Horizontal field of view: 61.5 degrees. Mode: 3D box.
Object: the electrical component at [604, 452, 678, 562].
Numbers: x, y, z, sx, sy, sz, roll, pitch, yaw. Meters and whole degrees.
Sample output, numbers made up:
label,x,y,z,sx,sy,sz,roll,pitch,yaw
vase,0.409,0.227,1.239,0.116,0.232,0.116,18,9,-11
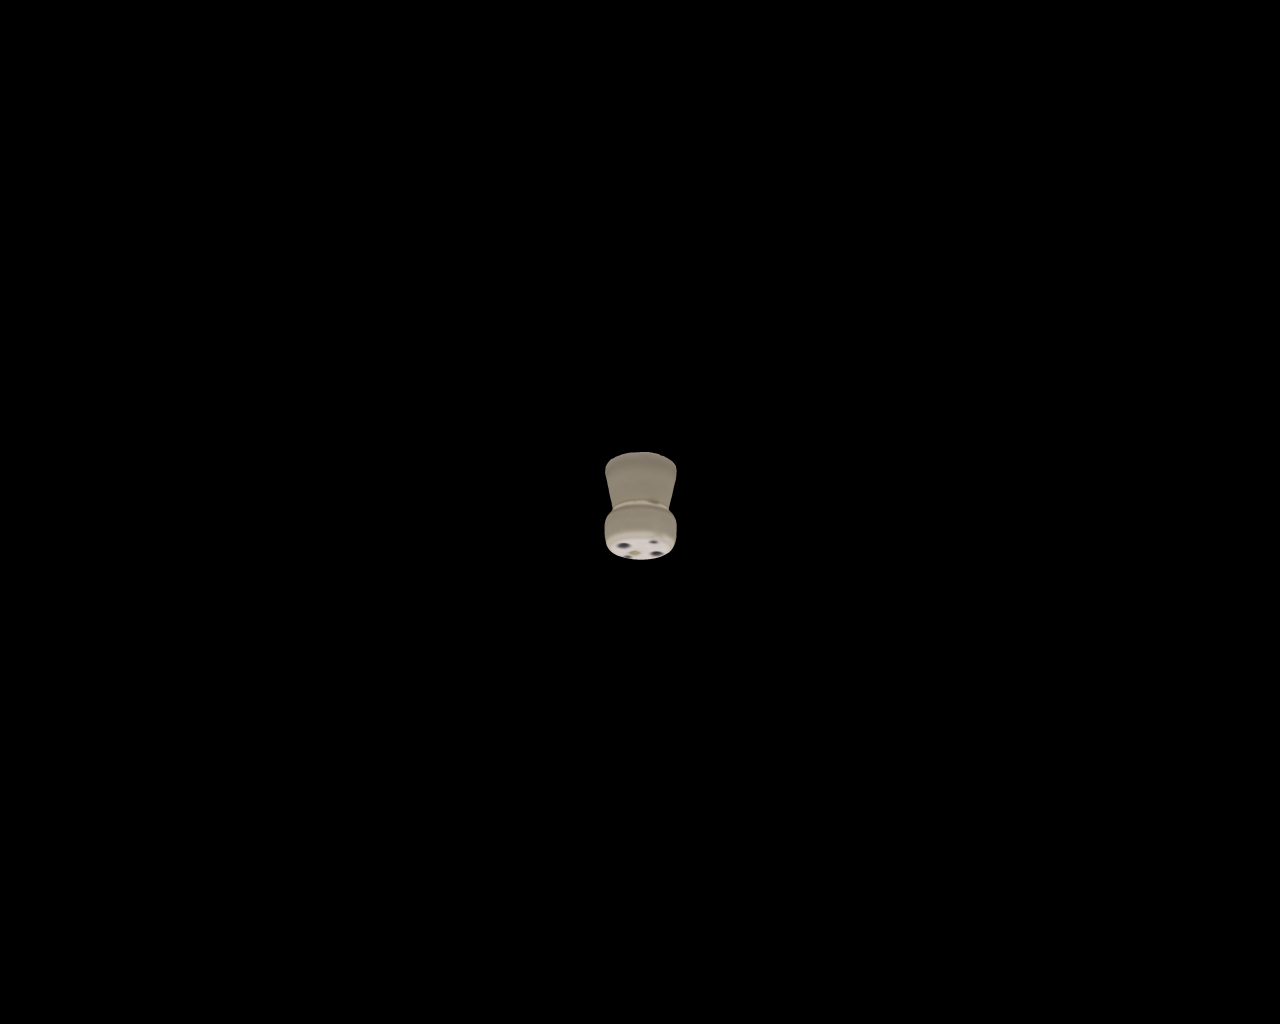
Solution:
label,x,y,z,sx,sy,sz,roll,pitch,yaw
electrical component,0.001,-0.003,0.650,0.045,0.055,0.044,0,-24,0
